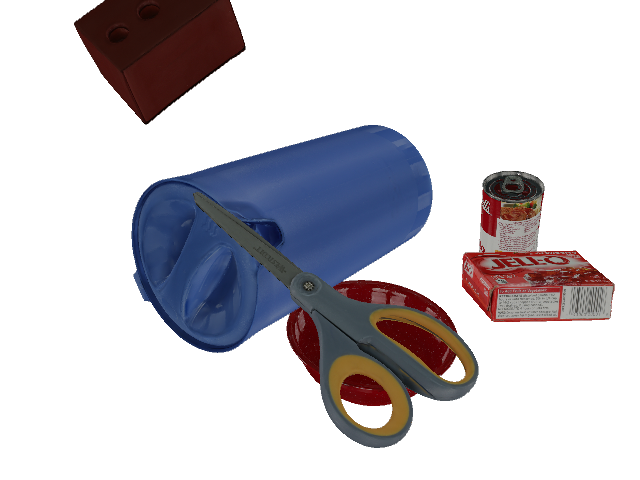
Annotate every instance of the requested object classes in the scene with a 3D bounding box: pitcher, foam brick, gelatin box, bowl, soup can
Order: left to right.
[{"bbox_3d":[-0.092,-0.119,0.621,0.078,0.053,0.051,-40,-27,-10],"label":"foam brick"},{"bbox_3d":[-0.027,-0.012,0.859,0.149,0.145,0.242,31,36,30],"label":"pitcher"},{"bbox_3d":[0.047,0.105,1.010,0.162,0.055,0.162,3,35,-3],"label":"bowl"},{"bbox_3d":[0.215,-0.019,1.205,0.068,0.102,0.068,-2,33,1],"label":"soup can"},{"bbox_3d":[0.152,0.031,0.757,0.089,0.030,0.073,0,18,-8],"label":"gelatin box"}]

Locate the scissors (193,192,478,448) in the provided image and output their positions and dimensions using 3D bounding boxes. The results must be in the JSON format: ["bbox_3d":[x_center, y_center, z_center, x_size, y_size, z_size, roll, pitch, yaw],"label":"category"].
[{"bbox_3d":[-0.010,0.046,0.602,0.202,0.096,0.016,26,-34,13],"label":"scissors"}]
